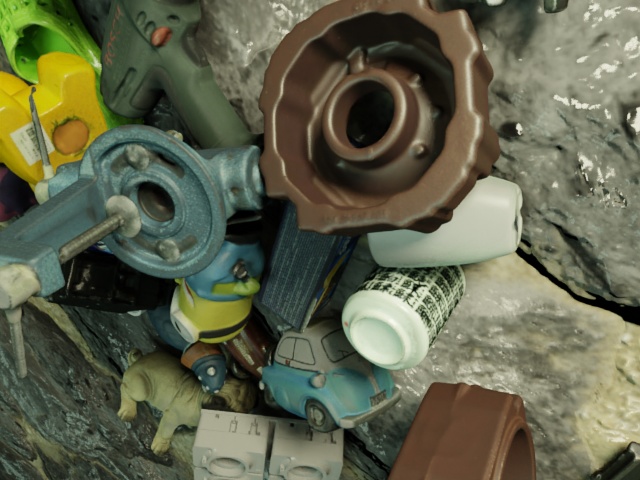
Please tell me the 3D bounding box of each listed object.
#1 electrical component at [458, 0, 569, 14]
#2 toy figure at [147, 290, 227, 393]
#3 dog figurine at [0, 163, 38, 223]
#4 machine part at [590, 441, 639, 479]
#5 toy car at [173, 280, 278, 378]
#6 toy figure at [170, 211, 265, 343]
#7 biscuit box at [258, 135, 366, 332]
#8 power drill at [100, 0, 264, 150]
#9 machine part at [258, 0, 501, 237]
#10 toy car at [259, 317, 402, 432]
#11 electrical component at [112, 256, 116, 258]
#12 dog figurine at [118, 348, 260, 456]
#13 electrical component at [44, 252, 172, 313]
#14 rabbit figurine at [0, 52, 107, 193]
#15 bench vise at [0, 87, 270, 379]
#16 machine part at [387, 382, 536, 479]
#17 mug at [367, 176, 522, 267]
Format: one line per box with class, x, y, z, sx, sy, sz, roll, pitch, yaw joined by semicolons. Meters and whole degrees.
electrical component;0.109;-0.185;0.314;0.078;0.045;0.102;15;128;29
toy figure;-0.172;0.135;0.721;0.154;0.058;0.064;48;166;13
dog figurine;-0.437;-0.071;0.671;0.108;0.219;0.191;33;135;8
machine part;0.315;0.238;0.461;0.139;0.039;0.084;38;131;24
toy car;-0.112;0.103;0.674;0.089;0.053;0.202;-19;107;39
toy figure;-0.100;0.042;0.552;0.089;0.082;0.180;16;130;-15
biscuit box;-0.001;-0.002;0.512;0.063;0.059;0.202;34;135;13
power drill;-0.104;-0.150;0.471;0.207;0.086;0.232;47;135;-8
machine part;0.036;-0.084;0.377;0.180;0.056;0.179;-3;84;30
toy car;0.005;0.135;0.587;0.162;0.109;0.102;3;100;48
electrical component;-0.297;-0.013;0.730;0.119;0.048;0.074;16;128;25
dog figurine;-0.192;0.205;0.785;0.190;0.121;0.172;-38;98;31
electrical component;-0.255;0.056;0.658;0.115;0.134;0.058;-11;69;51
rabbit figurine;-0.298;-0.124;0.563;0.173;0.122;0.162;26;155;27
bench vise;-0.161;-0.024;0.397;0.224;0.241;0.128;9;119;14
machine part;0.137;0.250;0.487;0.087;0.201;0.200;1;120;33
mug;0.099;-0.029;0.416;0.107;0.081;0.109;4;101;26
